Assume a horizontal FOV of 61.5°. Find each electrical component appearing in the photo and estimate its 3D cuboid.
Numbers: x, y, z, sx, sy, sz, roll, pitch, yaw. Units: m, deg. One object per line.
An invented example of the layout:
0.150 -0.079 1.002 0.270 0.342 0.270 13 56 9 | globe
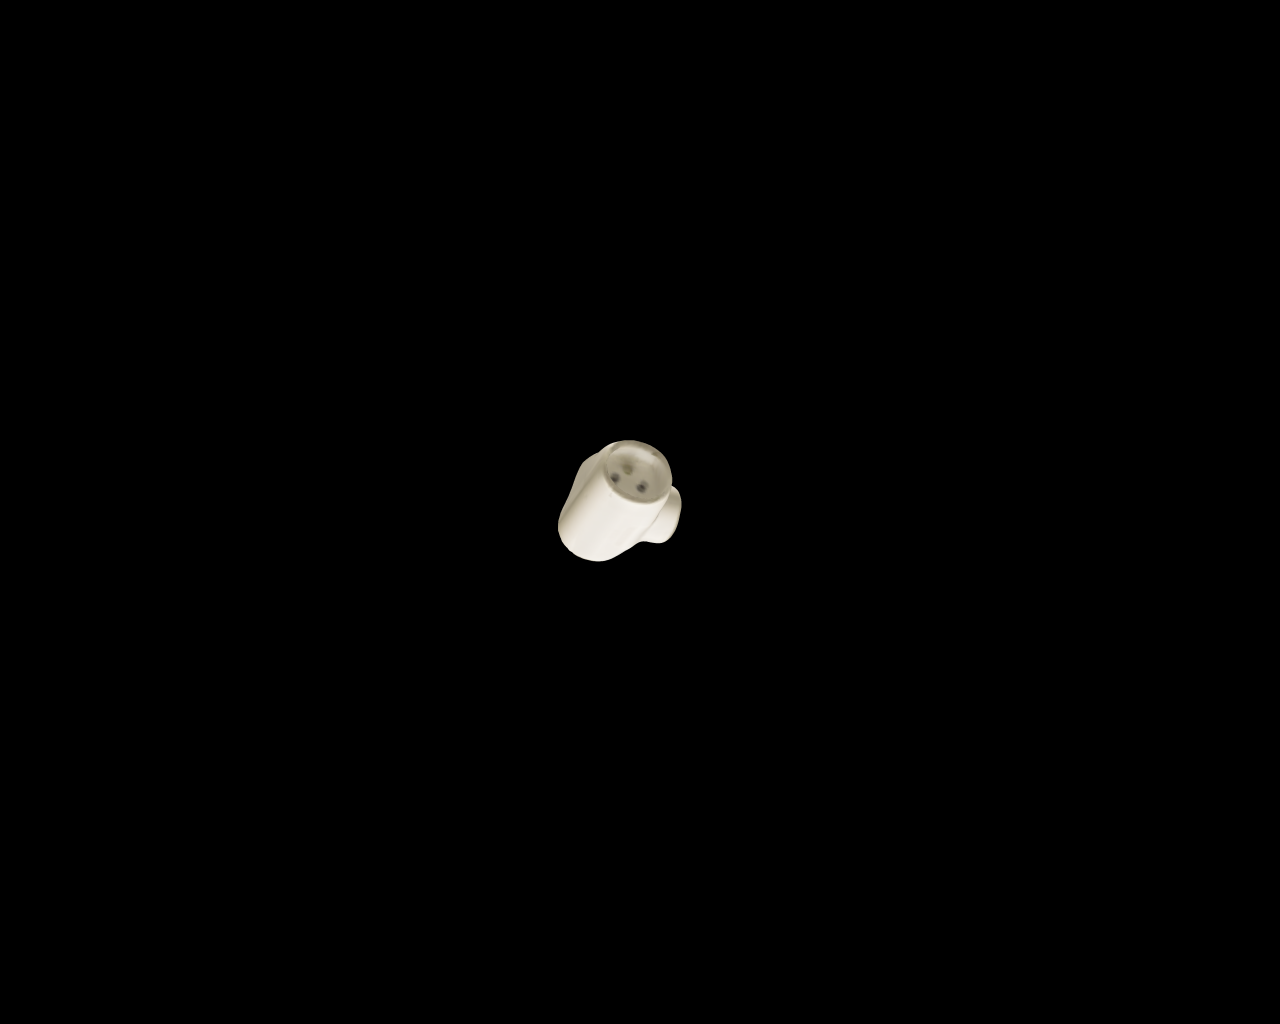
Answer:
0.001 -0.003 0.650 0.079 0.043 0.077 12 -33 -19 | electrical component
